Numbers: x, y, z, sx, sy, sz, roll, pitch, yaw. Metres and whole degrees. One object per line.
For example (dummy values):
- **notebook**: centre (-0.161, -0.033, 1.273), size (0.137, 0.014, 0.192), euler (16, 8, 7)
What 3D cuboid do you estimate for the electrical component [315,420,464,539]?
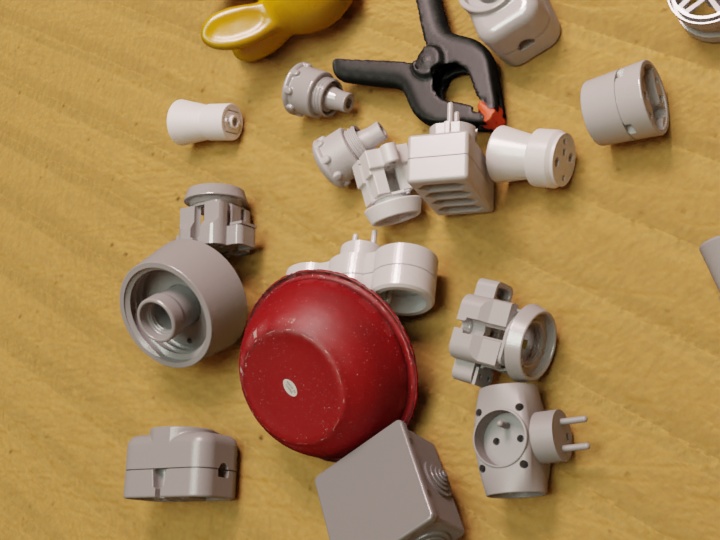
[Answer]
- **electrical component**: centre (0.022, 0.175, 0.800), size (0.100, 0.048, 0.099), euler (-38, 44, 19)

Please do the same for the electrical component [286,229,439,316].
- **electrical component**: centre (0.000, 0.000, 0.876), size (0.138, 0.052, 0.073), euler (-11, 55, 31)

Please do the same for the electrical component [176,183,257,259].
- **electrical component**: centre (-0.131, -0.044, 0.973), size (0.078, 0.058, 0.057), euler (-9, 75, 32)

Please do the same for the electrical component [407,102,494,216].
- **electrical component**: centre (0.072, -0.091, 0.832), size (0.047, 0.083, 0.075), euler (-3, 74, 20)

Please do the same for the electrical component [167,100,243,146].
- **electrical component**: centre (-0.145, -0.140, 1.021), size (0.065, 0.044, 0.044), euler (4, 78, 30)

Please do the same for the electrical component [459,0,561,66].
- **electrical component**: centre (0.114, -0.220, 0.861), size (0.054, 0.059, 0.095), euler (-29, 62, 23)

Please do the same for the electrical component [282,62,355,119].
- **electrical component**: centre (-0.035, -0.154, 0.950), size (0.062, 0.048, 0.048), euler (21, 88, 29)

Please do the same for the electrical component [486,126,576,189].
- **electrical component**: centre (0.130, -0.086, 0.820), size (0.055, 0.045, 0.045), euler (10, 82, 35)

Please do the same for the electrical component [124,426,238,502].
- **electrical component**: centre (-0.154, 0.168, 0.927), size (0.095, 0.054, 0.059), euler (-9, 71, 31)

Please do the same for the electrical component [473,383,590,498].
- **electrical component**: centre (0.125, 0.119, 0.763), size (0.079, 0.044, 0.077), euler (-13, 69, 30)

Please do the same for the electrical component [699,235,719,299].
- **electrical component**: centre (0.255, 0.010, 0.712), size (0.044, 0.044, 0.065), euler (-18, 72, 28)

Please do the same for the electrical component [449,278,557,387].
- **electrical component**: centre (0.107, 0.050, 0.788), size (0.057, 0.058, 0.078), euler (12, 83, 38)

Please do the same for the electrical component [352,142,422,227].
- **electrical component**: centre (0.023, -0.068, 0.879), size (0.048, 0.066, 0.055), euler (-13, 81, -17)

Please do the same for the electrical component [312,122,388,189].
- **electrical component**: centre (-0.006, -0.103, 0.916), size (0.062, 0.048, 0.048), euler (-31, 61, 15)

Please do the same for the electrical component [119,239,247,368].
- **electrical component**: centre (-0.159, 0.033, 0.936), size (0.108, 0.060, 0.108), euler (11, 115, 26)

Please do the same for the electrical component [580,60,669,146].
- **electrical component**: centre (0.193, -0.120, 0.784), size (0.047, 0.055, 0.055), euler (-12, 70, 34)
